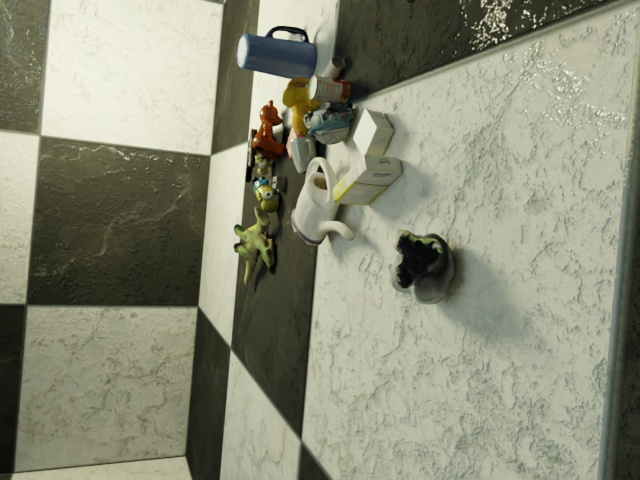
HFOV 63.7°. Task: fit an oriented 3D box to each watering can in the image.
[{"bbox_3d":[0.004,-0.071,1.409,0.104,0.356,0.219,4,-46,-22],"label":"watering can"}]

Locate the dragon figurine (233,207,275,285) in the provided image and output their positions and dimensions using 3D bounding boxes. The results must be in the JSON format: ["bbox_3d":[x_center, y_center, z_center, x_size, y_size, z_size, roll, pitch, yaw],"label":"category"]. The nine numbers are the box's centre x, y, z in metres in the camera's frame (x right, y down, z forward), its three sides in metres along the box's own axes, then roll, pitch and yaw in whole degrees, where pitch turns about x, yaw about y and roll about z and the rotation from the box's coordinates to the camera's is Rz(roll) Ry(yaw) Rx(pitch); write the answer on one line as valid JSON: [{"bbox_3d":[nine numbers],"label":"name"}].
[{"bbox_3d":[-0.244,0.048,2.014,0.123,0.403,0.246,-10,27,-25],"label":"dragon figurine"}]

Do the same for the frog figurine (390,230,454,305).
[{"bbox_3d":[0.192,0.060,0.973,0.122,0.140,0.156,-23,-30,4],"label":"frog figurine"}]
